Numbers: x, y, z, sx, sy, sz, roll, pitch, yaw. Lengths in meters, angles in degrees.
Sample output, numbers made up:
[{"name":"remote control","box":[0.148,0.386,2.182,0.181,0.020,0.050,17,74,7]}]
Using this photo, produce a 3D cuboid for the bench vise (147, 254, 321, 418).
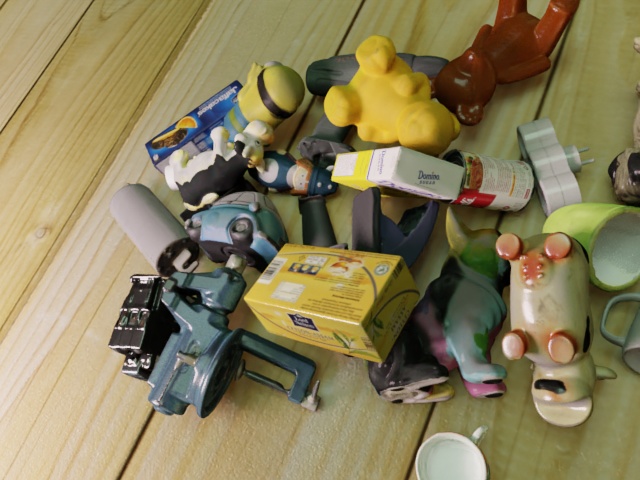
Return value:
[{"name":"bench vise","box":[-0.102,0.140,0.697,0.241,0.128,0.223,22,63,9]}]

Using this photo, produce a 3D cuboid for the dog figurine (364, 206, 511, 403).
[{"name":"dog figurine","box":[0.147,0.073,0.633,0.192,0.108,0.219,-10,57,20]}]

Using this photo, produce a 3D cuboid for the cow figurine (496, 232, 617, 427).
[{"name":"cow figurine","box":[0.239,0.089,0.545,0.086,0.127,0.194,-7,84,41]}]

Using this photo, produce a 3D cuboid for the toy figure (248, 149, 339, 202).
[{"name":"toy figure","box":[-0.043,-0.098,0.825,0.155,0.064,0.058,19,42,32]}]

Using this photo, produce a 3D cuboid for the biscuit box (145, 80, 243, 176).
[{"name":"biscuit box","box":[-0.201,-0.189,0.934,0.203,0.059,0.063,-34,57,3]}]

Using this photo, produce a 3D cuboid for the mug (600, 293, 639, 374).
[{"name":"mug","box":[0.359,0.084,0.560,0.110,0.080,0.107,11,58,39]}]

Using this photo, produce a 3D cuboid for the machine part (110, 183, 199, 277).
[{"name":"machine part","box":[-0.268,-0.018,0.864,0.079,0.079,0.243,-45,58,-4]}]

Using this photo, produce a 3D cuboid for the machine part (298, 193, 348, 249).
[{"name":"machine part","box":[-0.002,-0.002,0.771,0.084,0.039,0.139,-25,59,18]}]

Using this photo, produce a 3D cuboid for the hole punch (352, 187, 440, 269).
[{"name":"hole punch","box":[0.090,-0.002,0.684,0.092,0.142,0.115,6,86,-12]}]

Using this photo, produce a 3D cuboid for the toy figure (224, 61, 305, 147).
[{"name":"toy figure","box":[-0.094,-0.201,0.859,0.180,0.082,0.089,-42,66,27]}]

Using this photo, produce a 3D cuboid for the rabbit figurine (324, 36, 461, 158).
[{"name":"rabbit figurine","box":[0.107,-0.150,0.679,0.122,0.162,0.173,-49,41,8]}]

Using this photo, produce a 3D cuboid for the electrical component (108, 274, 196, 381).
[{"name":"electrical component","box":[-0.228,0.127,0.750,0.058,0.114,0.134,-3,62,24]}]

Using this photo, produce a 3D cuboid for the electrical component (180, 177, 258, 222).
[{"name":"electrical component","box":[-0.161,-0.059,0.858,0.119,0.047,0.075,-45,56,-4]}]

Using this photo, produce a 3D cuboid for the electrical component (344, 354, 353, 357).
[{"name":"electrical component","box":[0.056,0.101,0.679,0.078,0.045,0.102,20,80,44]}]

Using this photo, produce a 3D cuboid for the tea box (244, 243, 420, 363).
[{"name":"tea box","box":[0.012,0.064,0.601,0.170,0.068,0.098,8,50,40]}]

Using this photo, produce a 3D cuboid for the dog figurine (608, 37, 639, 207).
[{"name":"dog figurine","box":[0.399,-0.145,0.606,0.121,0.172,0.190,13,62,39]}]

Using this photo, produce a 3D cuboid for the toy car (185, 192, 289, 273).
[{"name":"toy car","box":[-0.110,-0.018,0.787,0.162,0.109,0.103,8,59,30]}]

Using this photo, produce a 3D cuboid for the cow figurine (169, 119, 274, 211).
[{"name":"cow figurine","box":[-0.140,-0.112,0.804,0.167,0.068,0.098,-24,59,17]}]

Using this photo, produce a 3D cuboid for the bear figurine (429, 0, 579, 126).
[{"name":"bear figurine","box":[0.235,-0.258,0.737,0.196,0.131,0.120,-34,60,-18]}]

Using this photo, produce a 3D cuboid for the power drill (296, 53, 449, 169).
[{"name":"power drill","box":[0.066,-0.203,0.822,0.232,0.086,0.207,14,75,26]}]
